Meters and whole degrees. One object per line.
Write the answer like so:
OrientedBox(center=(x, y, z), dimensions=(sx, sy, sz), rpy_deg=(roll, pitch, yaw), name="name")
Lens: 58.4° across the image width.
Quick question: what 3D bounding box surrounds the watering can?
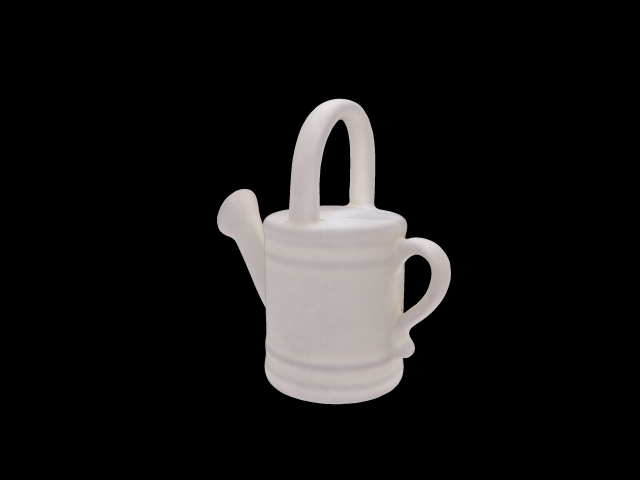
OrientedBox(center=(0.003, 0.002, 0.398), dimensions=(0.172, 0.194, 0.101), rpy_deg=(2, 12, 11), name="watering can")
